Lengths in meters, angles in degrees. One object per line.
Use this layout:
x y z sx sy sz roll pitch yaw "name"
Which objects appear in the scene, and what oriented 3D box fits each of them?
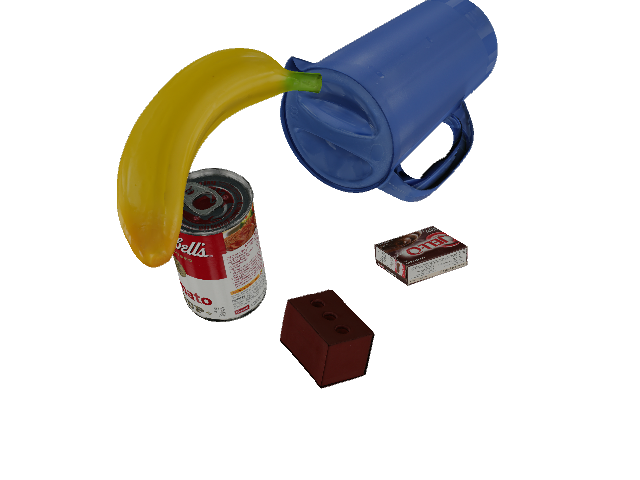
0.006 0.090 0.996 0.052 0.051 0.078 -12 37 -31 "foam brick"
0.087 -0.152 1.087 0.145 0.149 0.242 12 38 36 "pitcher"
0.152 0.022 1.610 0.113 0.039 0.090 -19 28 -24 "pudding box"
-0.079 0.005 0.810 0.068 0.068 0.102 0 -43 6 "soup can"
-0.068 -0.060 0.592 0.070 0.037 0.197 19 44 17 "banana"
